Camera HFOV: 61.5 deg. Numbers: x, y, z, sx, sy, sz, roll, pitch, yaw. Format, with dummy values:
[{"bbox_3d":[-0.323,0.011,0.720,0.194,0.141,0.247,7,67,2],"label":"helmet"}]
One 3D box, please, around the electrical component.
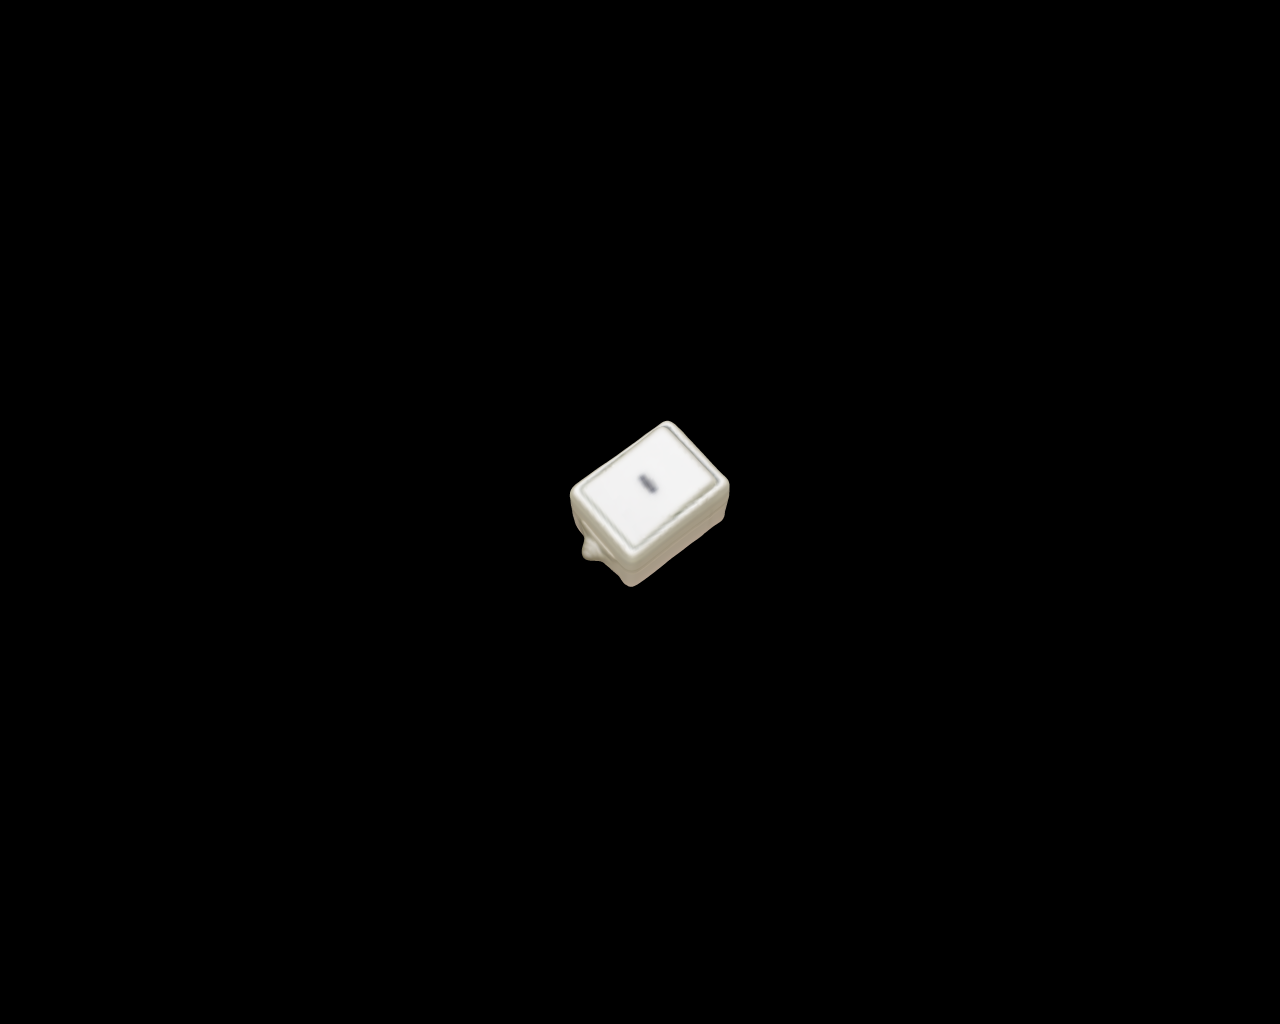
[{"bbox_3d":[0.001,-0.003,0.650,0.096,0.062,0.061,-37,-19,-15],"label":"electrical component"}]
